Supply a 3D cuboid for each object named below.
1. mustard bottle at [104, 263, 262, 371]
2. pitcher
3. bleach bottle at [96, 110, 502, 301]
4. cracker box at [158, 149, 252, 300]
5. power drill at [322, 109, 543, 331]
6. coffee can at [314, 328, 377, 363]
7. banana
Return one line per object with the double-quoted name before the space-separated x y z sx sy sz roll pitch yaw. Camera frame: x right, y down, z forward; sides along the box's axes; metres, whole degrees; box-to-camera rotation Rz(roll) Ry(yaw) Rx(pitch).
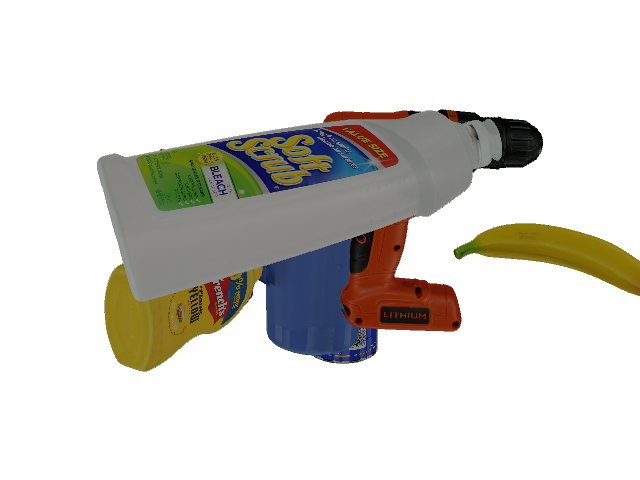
"mustard bottle" -0.114 0.044 0.987 0.058 0.096 0.191 11 22 31
"pitcher" -0.014 0.002 1.212 0.149 0.243 0.144 10 18 23
"bleach bottle" -0.008 -0.038 0.681 0.250 0.068 0.103 -16 40 -10
"cracker box" -0.179 -0.016 1.595 0.164 0.214 0.072 9 19 8
"power drill" 0.089 -0.018 0.903 0.184 0.188 0.057 2 17 -1
"coffee can" 0.032 0.090 1.519 0.103 0.140 0.103 -1 21 0
"banana" 0.234 0.016 1.042 0.198 0.037 0.069 10 47 25
